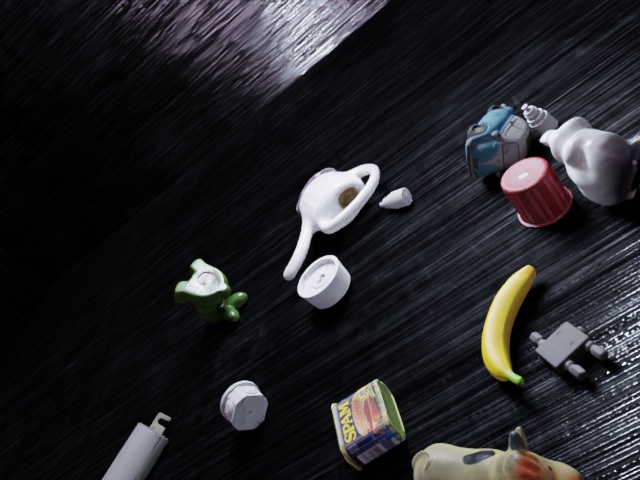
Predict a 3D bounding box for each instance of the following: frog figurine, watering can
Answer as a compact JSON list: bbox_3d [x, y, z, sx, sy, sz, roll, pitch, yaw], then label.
[{"bbox_3d":[0.399,-0.124,0.774,0.161,0.137,0.122,24,99,42],"label":"frog figurine"},{"bbox_3d":[0.004,-0.064,1.263,0.349,0.102,0.226,-47,26,-6],"label":"watering can"}]
